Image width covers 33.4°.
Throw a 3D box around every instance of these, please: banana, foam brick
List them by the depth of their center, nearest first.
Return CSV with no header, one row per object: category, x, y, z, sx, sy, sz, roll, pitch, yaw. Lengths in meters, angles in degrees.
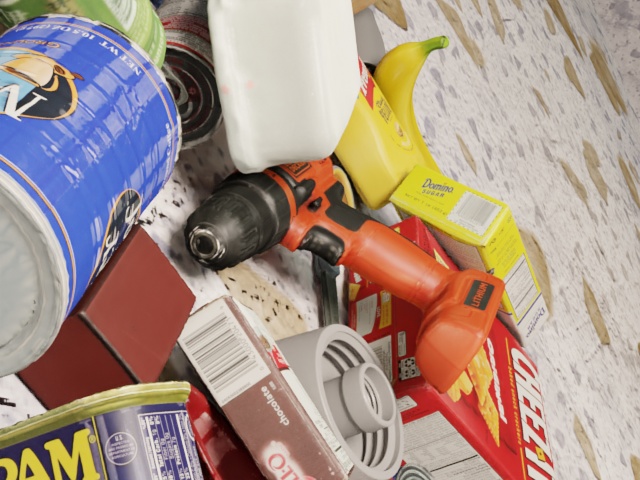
foam brick,-0.101,0.039,0.499,0.051,0.053,0.078,55,26,-21
banana,0.079,-0.105,0.948,0.037,0.070,0.198,-52,152,-29

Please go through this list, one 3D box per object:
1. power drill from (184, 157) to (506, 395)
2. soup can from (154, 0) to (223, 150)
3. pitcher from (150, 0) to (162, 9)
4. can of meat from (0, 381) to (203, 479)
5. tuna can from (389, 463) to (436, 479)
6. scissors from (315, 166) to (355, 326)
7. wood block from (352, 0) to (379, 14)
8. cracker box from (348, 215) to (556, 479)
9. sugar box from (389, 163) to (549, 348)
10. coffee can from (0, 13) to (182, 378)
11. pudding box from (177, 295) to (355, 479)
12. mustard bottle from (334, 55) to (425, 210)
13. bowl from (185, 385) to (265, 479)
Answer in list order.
power drill,0.019,0.014,0.667,0.187,0.057,0.184,36,26,5
soup can,-0.081,-0.110,0.655,0.068,0.069,0.102,53,27,-25
pitcher,-0.127,-0.265,0.599,0.242,0.145,0.149,43,9,-18
can of meat,-0.089,0.108,0.404,0.057,0.102,0.084,10,61,-61
tuna can,0.058,0.192,0.697,0.086,0.034,0.086,44,32,-38
scissors,-0.005,0.001,0.767,0.096,0.016,0.201,50,29,-28
wood block,0.047,-0.263,0.882,0.090,0.206,0.091,6,62,-62
cracker box,0.103,0.111,0.814,0.213,0.072,0.164,47,30,-35
sugar box,0.127,0.016,0.878,0.093,0.048,0.176,30,-14,34
coffee can,-0.127,-0.024,0.444,0.102,0.103,0.140,56,26,-19
pudding box,-0.027,0.086,0.559,0.113,0.039,0.090,57,-2,9
mustard bottle,0.016,-0.123,0.870,0.191,0.058,0.096,57,24,-16
bowl,-0.039,0.145,0.478,0.162,0.055,0.162,56,-3,4
